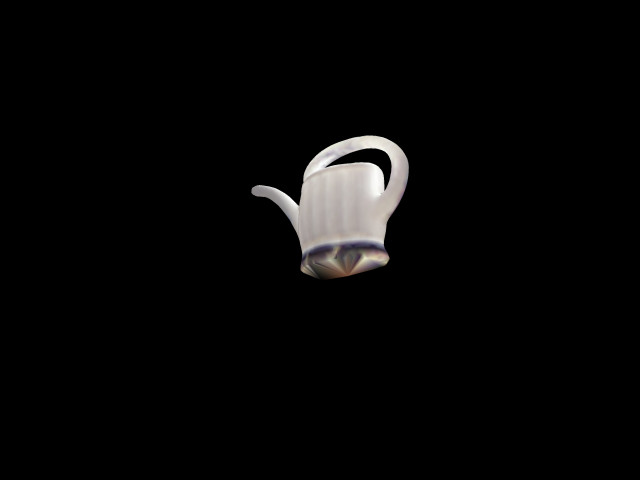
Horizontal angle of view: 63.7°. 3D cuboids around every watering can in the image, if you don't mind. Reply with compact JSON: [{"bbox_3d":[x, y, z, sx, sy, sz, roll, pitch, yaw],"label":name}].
[{"bbox_3d":[0.003,-0.043,0.850,0.345,0.228,0.103,-16,-24,41],"label":"watering can"}]
